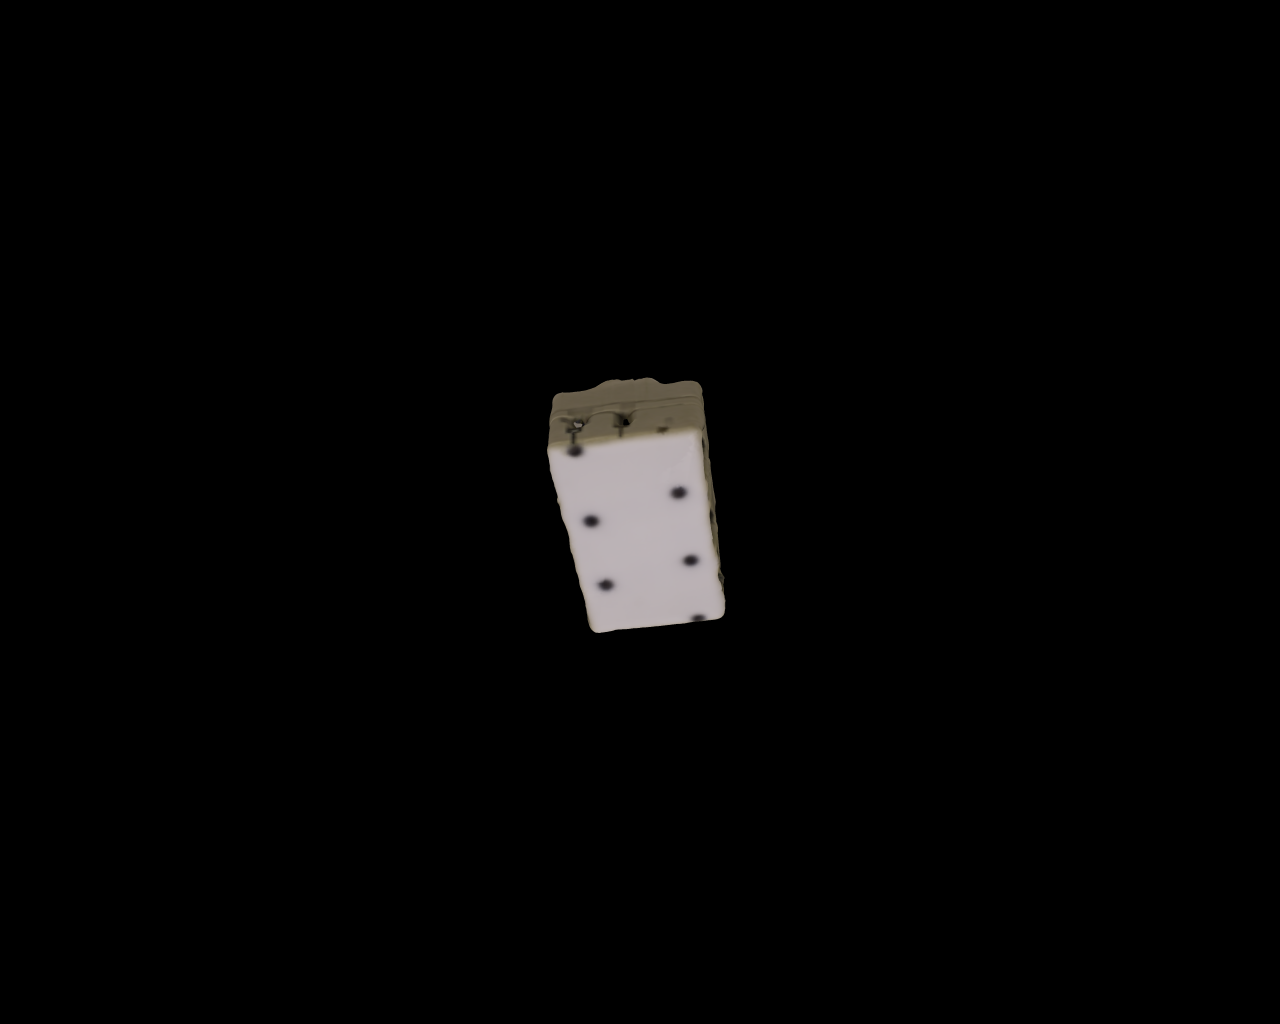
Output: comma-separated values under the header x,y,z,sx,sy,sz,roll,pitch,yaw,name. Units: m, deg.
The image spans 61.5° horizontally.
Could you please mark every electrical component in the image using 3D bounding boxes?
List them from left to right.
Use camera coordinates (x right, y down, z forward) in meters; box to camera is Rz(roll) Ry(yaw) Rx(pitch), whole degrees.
x,y,z,sx,sy,sz,roll,pitch,yaw,name
0.001,-0.003,0.650,0.089,0.150,0.062,-5,39,5,electrical component
